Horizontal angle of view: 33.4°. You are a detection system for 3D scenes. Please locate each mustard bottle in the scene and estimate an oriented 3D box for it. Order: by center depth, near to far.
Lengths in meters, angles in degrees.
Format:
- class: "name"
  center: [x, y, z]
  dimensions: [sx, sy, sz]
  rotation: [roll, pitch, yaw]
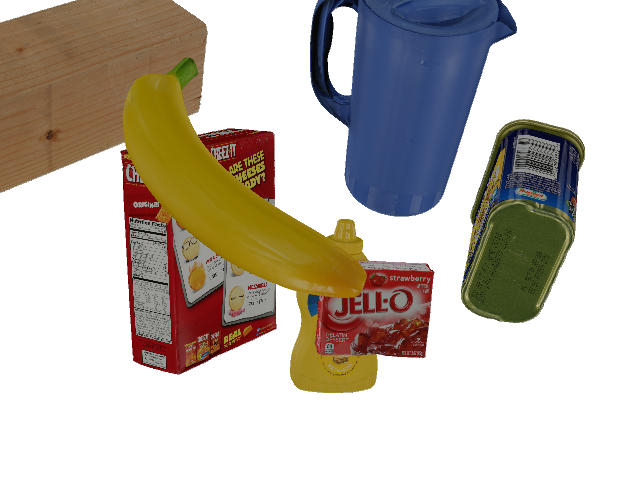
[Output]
- class: "mustard bottle"
  center: [0.021, 0.071, 1.179]
  dimensions: [0.096, 0.192, 0.058]
  rotation: [1, 14, -12]

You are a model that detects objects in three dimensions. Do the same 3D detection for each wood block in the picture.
- class: "wood block"
  center: [-0.199, -0.127, 0.855]
  dimensions: [0.090, 0.091, 0.205]
  rotation: [37, 46, 27]

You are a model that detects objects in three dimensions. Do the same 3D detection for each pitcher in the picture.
- class: "pitcher"
  center: [0.079, -0.145, 1.052]
  dimensions: [0.144, 0.243, 0.149]
  rotation: [-24, 53, -29]

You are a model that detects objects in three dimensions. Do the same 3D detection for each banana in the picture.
- class: "banana"
  center: [-0.054, -0.034, 0.558]
  dimensions: [0.069, 0.198, 0.037]
  rotation: [-25, -34, -19]

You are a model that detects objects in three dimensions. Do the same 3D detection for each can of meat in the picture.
- class: "can of meat"
  center: [0.126, -0.010, 0.671]
  dimensions: [0.057, 0.102, 0.084]
  rotation: [16, 43, 4]

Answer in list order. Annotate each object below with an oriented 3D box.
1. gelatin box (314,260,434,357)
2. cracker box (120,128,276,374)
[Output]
- class: "gelatin box"
  center: [0.043, 0.055, 0.854]
  dimensions: [0.089, 0.073, 0.030]
  rotation: [3, 14, -7]
- class: "cracker box"
  center: [-0.117, 0.005, 1.062]
  dimensions: [0.072, 0.214, 0.163]
  rotation: [8, 17, 33]
